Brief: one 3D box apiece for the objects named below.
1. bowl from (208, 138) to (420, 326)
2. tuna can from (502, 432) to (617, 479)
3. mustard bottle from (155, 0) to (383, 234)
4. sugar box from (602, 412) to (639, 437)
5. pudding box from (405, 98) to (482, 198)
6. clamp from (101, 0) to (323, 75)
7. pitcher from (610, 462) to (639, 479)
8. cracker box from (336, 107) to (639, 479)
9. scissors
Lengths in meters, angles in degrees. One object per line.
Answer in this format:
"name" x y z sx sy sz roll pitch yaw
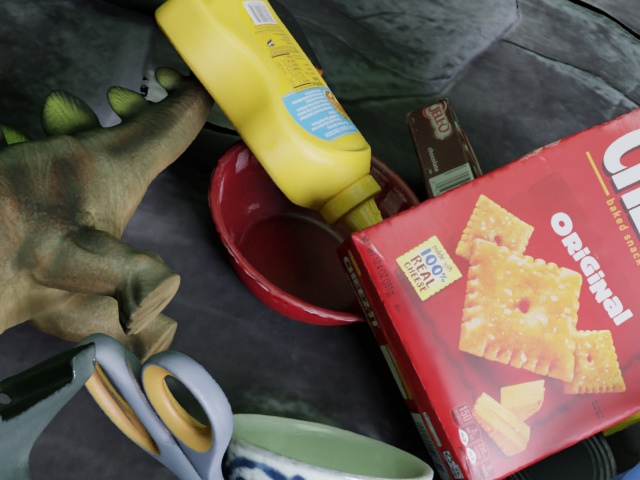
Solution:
"bowl" -0.005 0.001 0.718 0.162 0.055 0.162 14 48 -16
"tuna can" 0.145 0.145 0.685 0.086 0.034 0.086 13 48 -16
"mustard bottle" -0.021 -0.081 0.682 0.191 0.058 0.096 54 24 4
"sugar box" 0.178 0.037 0.729 0.176 0.048 0.093 62 24 7
"pudding box" 0.103 -0.033 0.778 0.039 0.090 0.113 -20 54 14
"clamp" -0.091 -0.180 0.841 0.210 0.036 0.164 44 48 13
"pitcher" 0.178 0.185 0.587 0.242 0.145 0.149 -13 80 -26
"cracker box" 0.141 0.032 0.639 0.213 0.072 0.164 -24 85 -9
"scissors" -0.044 0.121 0.520 0.201 0.096 0.016 52 52 -13
